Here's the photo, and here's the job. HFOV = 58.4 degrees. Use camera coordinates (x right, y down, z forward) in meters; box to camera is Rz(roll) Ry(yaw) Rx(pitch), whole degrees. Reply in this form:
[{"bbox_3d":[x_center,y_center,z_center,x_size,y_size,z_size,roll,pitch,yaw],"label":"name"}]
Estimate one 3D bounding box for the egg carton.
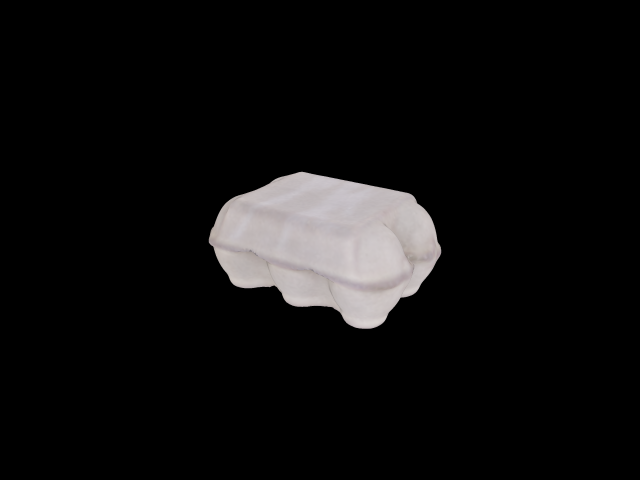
[{"bbox_3d":[0.004,0.001,0.400,0.149,0.069,0.107,14,27,29],"label":"egg carton"}]
